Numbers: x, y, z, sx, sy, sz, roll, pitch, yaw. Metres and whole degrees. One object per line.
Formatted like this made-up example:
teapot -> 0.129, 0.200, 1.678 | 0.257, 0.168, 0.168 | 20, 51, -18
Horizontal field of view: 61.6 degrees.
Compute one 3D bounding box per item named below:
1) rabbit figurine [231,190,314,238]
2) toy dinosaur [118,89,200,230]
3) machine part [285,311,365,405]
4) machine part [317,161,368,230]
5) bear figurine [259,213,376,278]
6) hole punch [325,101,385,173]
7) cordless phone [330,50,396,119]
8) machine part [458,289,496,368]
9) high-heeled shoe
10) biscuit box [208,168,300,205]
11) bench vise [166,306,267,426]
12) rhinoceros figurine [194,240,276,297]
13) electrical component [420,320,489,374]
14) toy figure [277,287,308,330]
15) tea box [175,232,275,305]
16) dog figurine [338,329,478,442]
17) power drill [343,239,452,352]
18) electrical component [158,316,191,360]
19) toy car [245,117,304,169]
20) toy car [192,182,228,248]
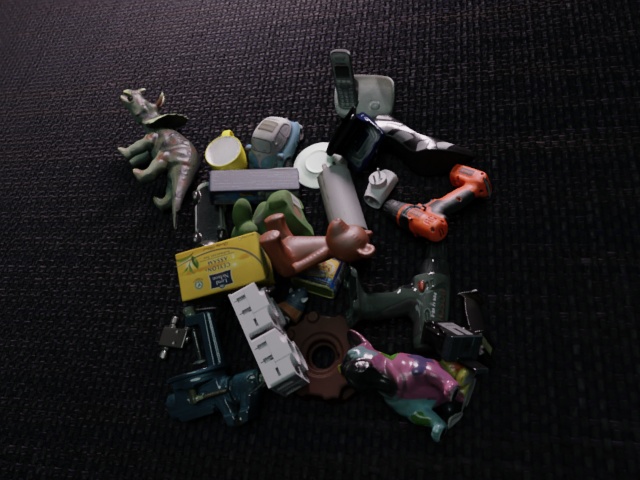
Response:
rabbit figurine -> -0.121, -0.023, 1.147 | 0.170, 0.159, 0.121 | -30, 68, 15
toy dinosaur -> -0.368, -0.204, 1.322 | 0.192, 0.131, 0.405 | -37, 66, -6
machine part -> 0.007, 0.223, 1.019 | 0.179, 0.056, 0.179 | -6, 62, 11
machine part -> 0.048, -0.075, 1.159 | 0.079, 0.079, 0.243 | -18, 58, 5
bear figurine -> 0.000, 0.000, 1.030 | 0.196, 0.131, 0.120 | -19, 26, 14
hole punch -> 0.078, -0.224, 1.194 | 0.092, 0.142, 0.116 | 26, 24, -12
cordless phone -> 0.099, -0.366, 1.243 | 0.147, 0.184, 0.089 | 8, 60, 18
machine part -> 0.287, 0.157, 0.977 | 0.039, 0.084, 0.139 | -26, 47, 27
high-heeled shoe -> 0.221, -0.224, 1.198 | 0.249, 0.086, 0.145 | 5, 56, 16
biscuit box -> -0.149, -0.120, 1.213 | 0.203, 0.059, 0.063 | -2, 60, -6
bench vise -> -0.202, 0.235, 1.018 | 0.224, 0.128, 0.240 | -22, 76, 24
rhinoceros figurine -> -0.175, 0.065, 1.118 | 0.190, 0.112, 0.073 | 36, 70, 7
electrical component -> 0.232, 0.177, 0.900 | 0.119, 0.075, 0.047 | 30, 112, 61
toy figure -> -0.080, 0.157, 1.077 | 0.154, 0.057, 0.064 | -42, 66, -16
tea box -> -0.181, 0.056, 1.028 | 0.170, 0.068, 0.098 | -17, 73, 8
dog figurine -> 0.140, 0.229, 0.921 | 0.219, 0.191, 0.108 | 24, 108, 29
power drill -> 0.149, 0.094, 1.019 | 0.207, 0.086, 0.232 | 6, 67, -13
electrical component -> -0.302, 0.207, 1.127 | 0.063, 0.021, 0.094 | 6, 63, 17
toy car -> -0.109, -0.235, 1.273 | 0.109, 0.102, 0.161 | 20, 71, 22
toy car -> -0.252, -0.047, 1.235 | 0.074, 0.056, 0.202 | -9, 61, 2
